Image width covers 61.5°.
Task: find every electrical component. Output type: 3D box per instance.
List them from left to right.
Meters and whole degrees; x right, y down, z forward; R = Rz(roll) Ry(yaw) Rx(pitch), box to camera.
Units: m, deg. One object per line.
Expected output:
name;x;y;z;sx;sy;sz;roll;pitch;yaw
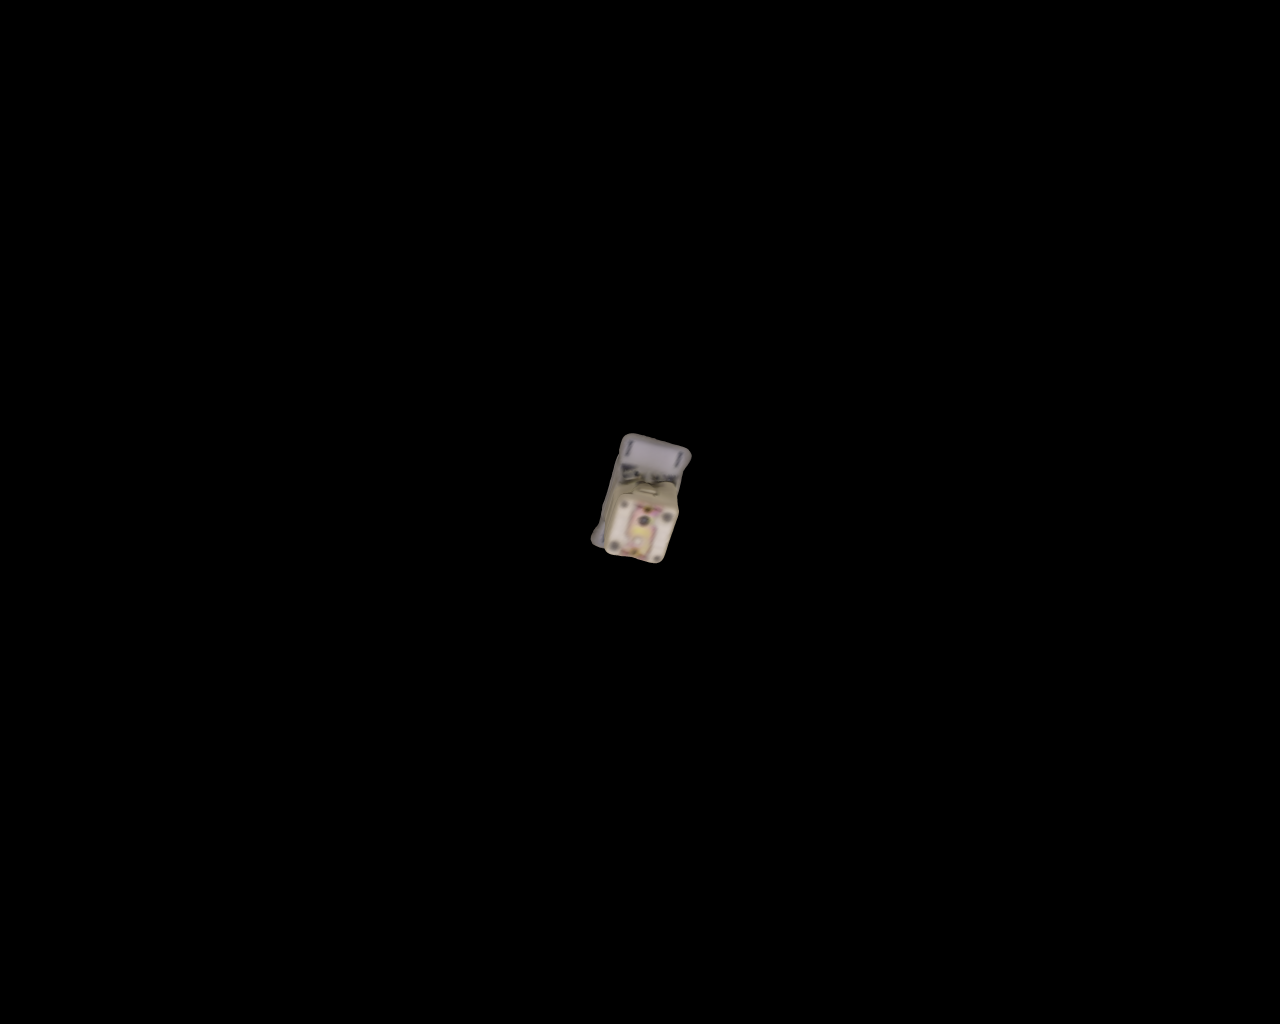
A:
electrical component;0.001;-0.003;0.650;0.042;0.080;0.064;13;28;-7
